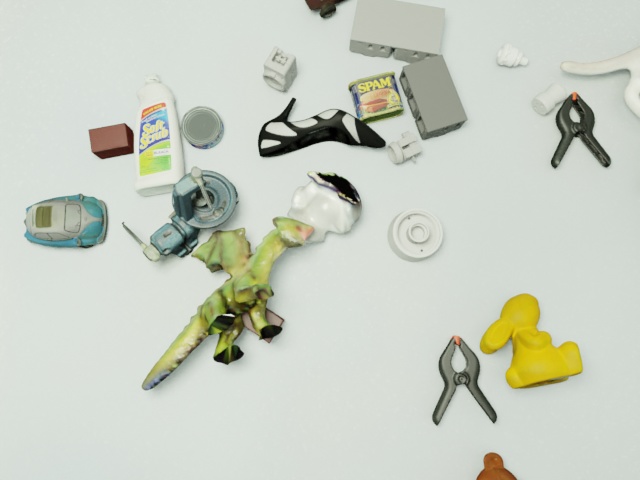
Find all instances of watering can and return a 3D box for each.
[{"bbox_3d":[0.696,-0.355,1.069,0.348,0.103,0.226,30,80,4],"label":"watering can"}]

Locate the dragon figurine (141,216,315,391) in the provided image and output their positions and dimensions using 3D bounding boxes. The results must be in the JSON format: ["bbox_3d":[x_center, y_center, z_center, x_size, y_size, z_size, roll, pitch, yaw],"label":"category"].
[{"bbox_3d":[-0.186,0.090,0.973,0.409,0.120,0.248,-30,47,9],"label":"dragon figurine"}]

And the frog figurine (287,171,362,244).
[{"bbox_3d":[0.003,-0.052,1.030,0.137,0.125,0.156,27,118,-5],"label":"frog figurine"}]
